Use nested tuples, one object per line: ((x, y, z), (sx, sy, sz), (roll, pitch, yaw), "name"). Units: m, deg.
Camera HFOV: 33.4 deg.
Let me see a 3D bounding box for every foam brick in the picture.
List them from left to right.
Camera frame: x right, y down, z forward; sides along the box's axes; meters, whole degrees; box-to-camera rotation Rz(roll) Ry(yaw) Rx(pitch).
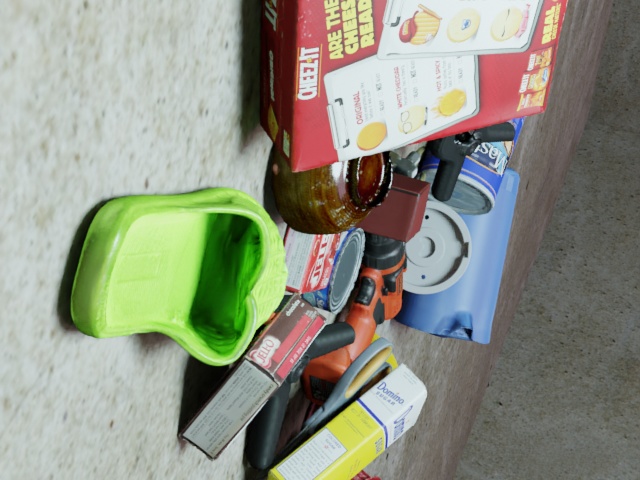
((0.062, -0.036, 1.040), (0.053, 0.078, 0.051), (-36, 139, -65), "foam brick")

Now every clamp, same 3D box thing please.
((-0.035, 0.115, 0.939), (0.164, 0.036, 0.210), (-58, 157, -13), "clamp")
((0.163, -0.116, 1.158), (0.120, 0.039, 0.171), (-45, 158, -10), "clamp")

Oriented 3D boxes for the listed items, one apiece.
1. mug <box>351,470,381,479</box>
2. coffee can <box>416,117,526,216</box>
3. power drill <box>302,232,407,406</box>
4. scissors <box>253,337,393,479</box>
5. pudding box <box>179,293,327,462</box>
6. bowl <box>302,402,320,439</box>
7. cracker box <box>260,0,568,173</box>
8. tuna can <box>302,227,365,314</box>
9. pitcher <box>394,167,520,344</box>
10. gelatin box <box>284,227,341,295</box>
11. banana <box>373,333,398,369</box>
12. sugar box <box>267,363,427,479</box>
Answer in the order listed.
((-0.002, 0.268, 1.117), (0.117, 0.082, 0.093), (-27, 139, -37), "mug")
((0.191, -0.116, 1.345), (0.103, 0.103, 0.140), (70, 40, -65), "coffee can")
((0.041, 0.074, 1.124), (0.184, 0.057, 0.187), (82, 31, -51), "power drill")
((0.006, 0.178, 1.049), (0.202, 0.016, 0.096), (-50, 154, 2), "scissors")
((-0.050, 0.104, 0.807), (0.114, 0.039, 0.089), (-54, 177, 37), "pudding box")
((0.027, 0.215, 1.232), (0.162, 0.055, 0.162), (18, 90, -74), "bowl")
((0.066, -0.152, 0.741), (0.213, 0.072, 0.164), (-15, 133, -20), "cracker box")
((0.012, 0.025, 1.016), (0.086, 0.034, 0.086), (18, 90, -74), "tuna can")
((0.189, 0.012, 1.461), (0.144, 0.149, 0.243), (9, 96, -58), "pitcher")
((-0.006, 0.001, 0.936), (0.073, 0.030, 0.089), (-5, 112, -72), "gelatin box")
((0.060, 0.164, 1.173), (0.197, 0.069, 0.037), (-78, -166, -55), "banana")
((0.026, 0.202, 1.044), (0.176, 0.048, 0.093), (-34, 157, -23), "sugar box")
